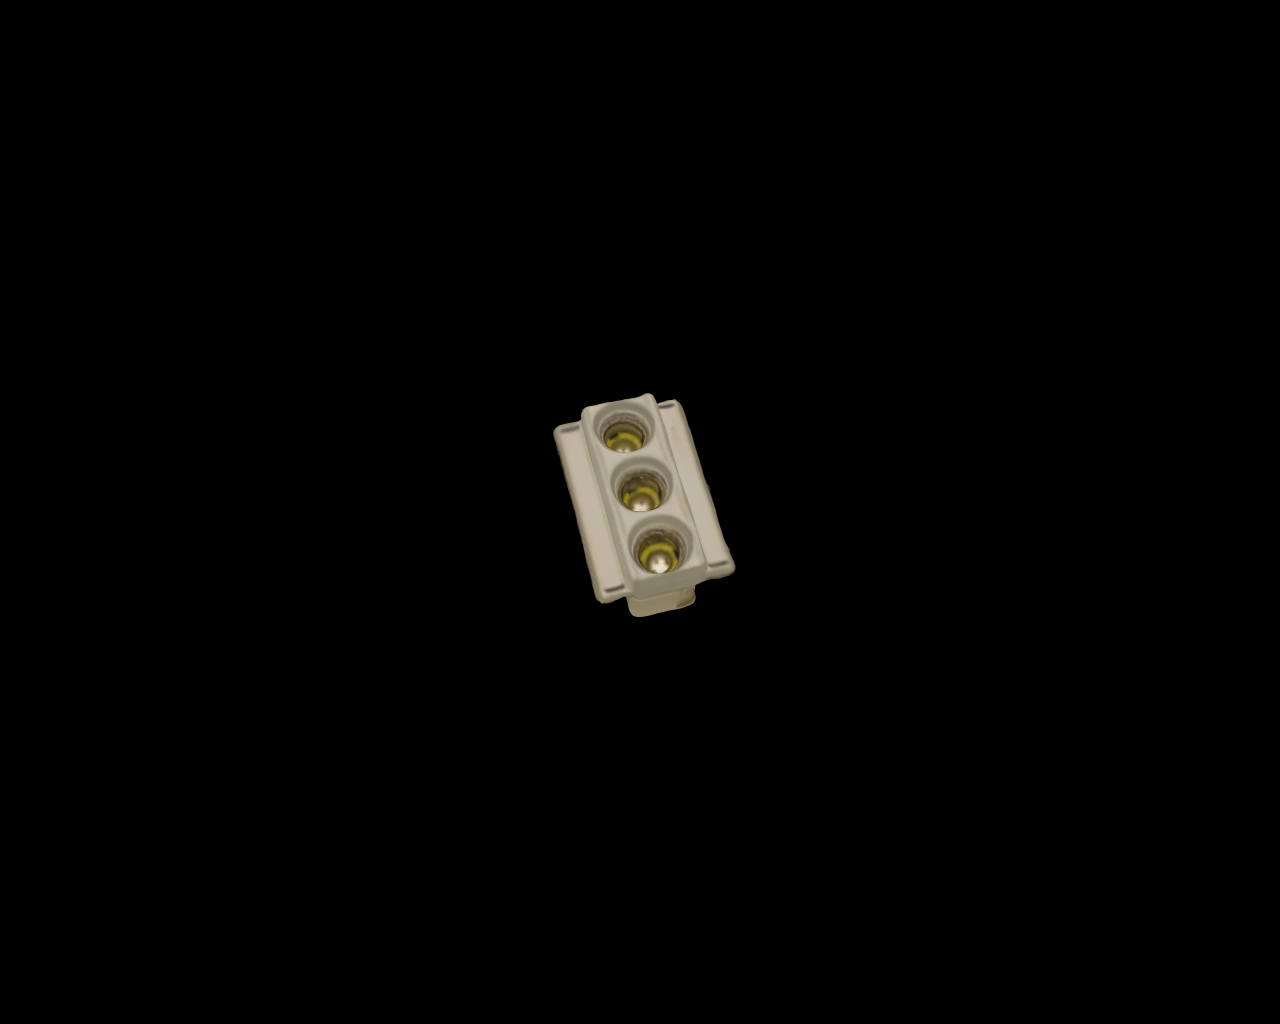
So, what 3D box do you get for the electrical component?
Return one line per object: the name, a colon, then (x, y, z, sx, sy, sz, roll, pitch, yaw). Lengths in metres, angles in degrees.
electrical component: (0.001, -0.003, 0.650, 0.079, 0.121, 0.063, -13, -28, -7)
